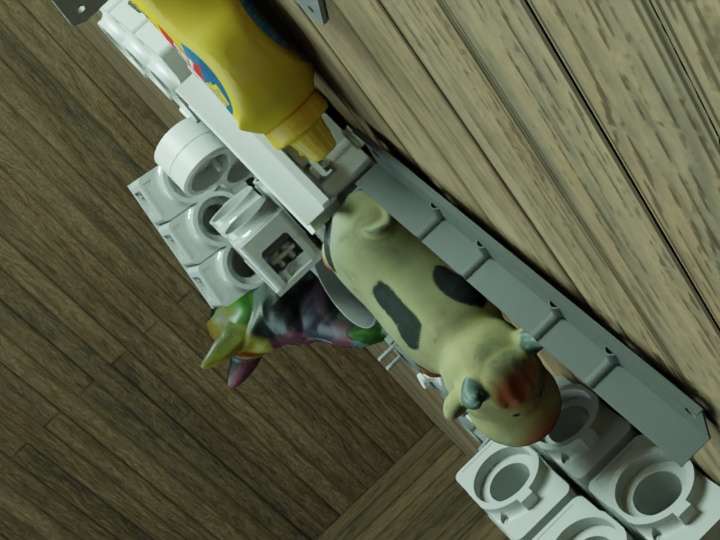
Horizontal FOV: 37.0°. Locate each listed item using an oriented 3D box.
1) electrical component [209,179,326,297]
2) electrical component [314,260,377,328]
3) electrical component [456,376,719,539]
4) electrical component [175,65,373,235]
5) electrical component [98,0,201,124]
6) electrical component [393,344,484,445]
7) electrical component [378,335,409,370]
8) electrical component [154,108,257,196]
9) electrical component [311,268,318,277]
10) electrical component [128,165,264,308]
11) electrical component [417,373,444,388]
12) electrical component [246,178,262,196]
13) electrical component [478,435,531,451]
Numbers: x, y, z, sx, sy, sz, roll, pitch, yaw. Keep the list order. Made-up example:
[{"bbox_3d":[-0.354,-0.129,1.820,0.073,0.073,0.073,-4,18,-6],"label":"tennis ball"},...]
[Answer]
[{"bbox_3d":[-0.068,-0.049,0.949,0.060,0.105,0.186,48,175,-16],"label":"electrical component"},{"bbox_3d":[0.000,0.000,0.976,0.099,0.064,0.099,56,172,12],"label":"electrical component"},{"bbox_3d":[0.149,0.149,0.679,0.060,0.105,0.186,49,175,-27],"label":"electrical component"},{"bbox_3d":[-0.052,-0.090,0.699,0.121,0.063,0.078,46,178,5],"label":"electrical component"},{"bbox_3d":[-0.143,-0.174,0.829,0.150,0.062,0.089,42,174,45],"label":"electrical component"},{"bbox_3d":[0.108,0.110,1.000,0.186,0.060,0.105,50,175,-34],"label":"electrical component"},{"bbox_3d":[0.050,0.071,1.091,0.047,0.076,0.083,42,174,45],"label":"electrical component"},{"bbox_3d":[-0.118,-0.110,0.886,0.073,0.052,0.138,45,-148,15],"label":"electrical component"},{"bbox_3d":[-0.051,-0.046,1.098,0.096,0.062,0.061,44,175,30],"label":"electrical component"},{"bbox_3d":[-0.146,-0.048,1.065,0.150,0.089,0.062,57,160,-10],"label":"electrical component"},{"bbox_3d":[0.079,0.063,0.798,0.040,0.078,0.040,59,171,14],"label":"electrical component"},{"bbox_3d":[-0.105,-0.116,1.128,0.099,0.064,0.099,41,-171,-8],"label":"electrical component"},{"bbox_3d":[0.164,0.156,0.852,0.121,0.078,0.063,47,154,-6],"label":"electrical component"}]
